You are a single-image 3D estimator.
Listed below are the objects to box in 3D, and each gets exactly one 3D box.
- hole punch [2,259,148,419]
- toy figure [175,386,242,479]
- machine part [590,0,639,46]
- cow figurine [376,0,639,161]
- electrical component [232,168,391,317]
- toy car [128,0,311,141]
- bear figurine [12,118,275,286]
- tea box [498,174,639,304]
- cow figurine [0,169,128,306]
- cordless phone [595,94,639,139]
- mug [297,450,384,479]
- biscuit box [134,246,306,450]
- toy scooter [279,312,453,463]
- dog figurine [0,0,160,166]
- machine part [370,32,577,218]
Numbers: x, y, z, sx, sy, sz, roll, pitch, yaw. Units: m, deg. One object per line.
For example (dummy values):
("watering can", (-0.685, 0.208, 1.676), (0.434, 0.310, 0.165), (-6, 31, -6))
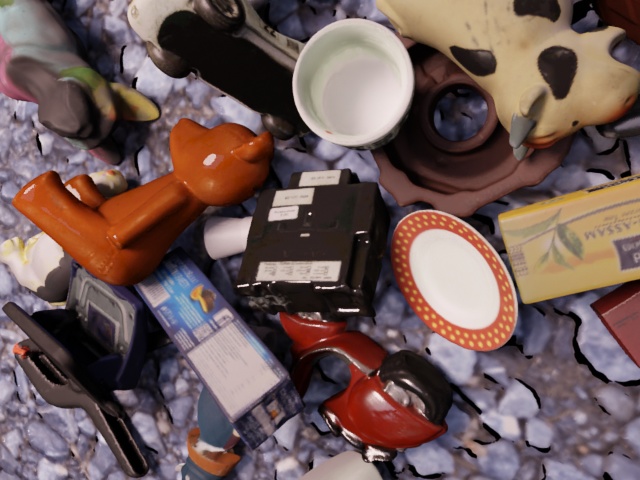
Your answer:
("hole punch", (-0.228, 0.093, 0.533), (0.142, 0.092, 0.115), (27, 144, 23))
("toy figure", (-0.102, 0.196, 0.543), (0.058, 0.064, 0.154), (13, 106, -21))
("machine part", (0.276, -0.199, 0.317), (0.201, 0.201, 0.087), (-30, 124, 19))
("cow figurine", (0.126, -0.142, 0.371), (0.195, 0.085, 0.127), (37, 103, 16))
("electrical component", (-0.001, -0.001, 0.469), (0.115, 0.058, 0.134), (1, 56, 20))
("toy car", (-0.057, -0.146, 0.444), (0.073, 0.201, 0.056), (-31, 53, 33))
("bear figurine", (-0.140, -0.054, 0.481), (0.196, 0.120, 0.132), (-43, 97, 2))
("tea box", (0.225, -0.011, 0.398), (0.170, 0.098, 0.068), (-15, 89, 17))
("cow figurine", (-0.258, 0.001, 0.578), (0.167, 0.068, 0.098), (-35, 88, 21))
("cordless phone", (0.285, -0.095, 0.349), (0.184, 0.147, 0.088), (-13, 114, 25))
("mug", (0.006, 0.247, 0.493), (0.107, 0.109, 0.081), (-33, 89, -24))
("biscuit box", (-0.098, 0.088, 0.485), (0.059, 0.062, 0.203), (-36, 49, -17))
("toy scooter", (0.019, 0.136, 0.489), (0.184, 0.075, 0.135), (38, 104, 16))
("dog figurine", (-0.276, -0.182, 0.561), (0.108, 0.192, 0.219), (-43, 114, 14))
("machine part", (0.117, -0.105, 0.451), (0.180, 0.056, 0.179), (1, 94, 20))
